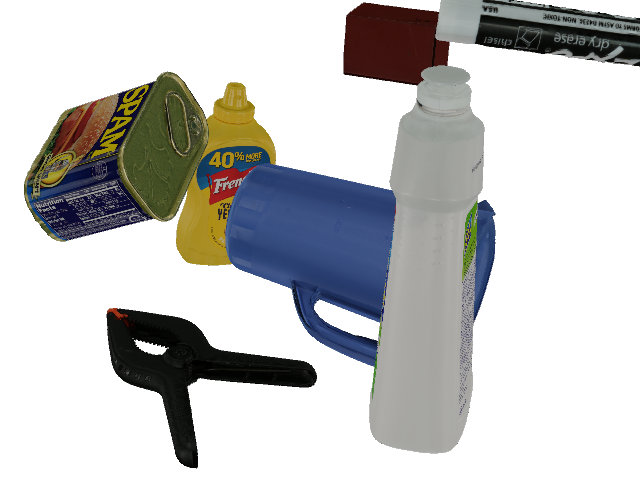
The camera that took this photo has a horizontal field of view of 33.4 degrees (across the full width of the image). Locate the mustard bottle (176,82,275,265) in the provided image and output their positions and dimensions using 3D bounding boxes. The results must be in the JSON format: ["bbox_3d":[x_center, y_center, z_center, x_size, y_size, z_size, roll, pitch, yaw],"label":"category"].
[{"bbox_3d":[-0.094,-0.069,1.095,0.096,0.192,0.058,-5,30,-22],"label":"mustard bottle"}]

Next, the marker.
[{"bbox_3d":[0.104,-0.076,0.399,0.121,0.020,0.020,9,1,5],"label":"marker"}]

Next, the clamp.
[{"bbox_3d":[-0.119,0.116,0.997,0.164,0.036,0.210,-23,42,-37],"label":"clamp"}]

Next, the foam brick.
[{"bbox_3d":[0.063,-0.161,0.874,0.078,0.051,0.053,12,26,17],"label":"foam brick"}]

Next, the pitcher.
[{"bbox_3d":[0.034,0.016,1.000,0.243,0.145,0.149,16,21,18],"label":"pitcher"}]

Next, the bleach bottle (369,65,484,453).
[{"bbox_3d":[0.071,0.010,0.675,0.068,0.251,0.102,7,31,10],"label":"bleach bottle"}]

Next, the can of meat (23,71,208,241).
[{"bbox_3d":[-0.128,-0.051,0.670,0.084,0.102,0.057,-13,-51,27],"label":"can of meat"}]
